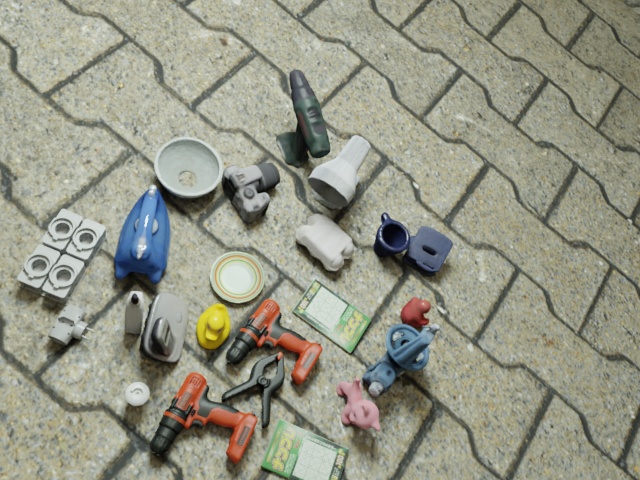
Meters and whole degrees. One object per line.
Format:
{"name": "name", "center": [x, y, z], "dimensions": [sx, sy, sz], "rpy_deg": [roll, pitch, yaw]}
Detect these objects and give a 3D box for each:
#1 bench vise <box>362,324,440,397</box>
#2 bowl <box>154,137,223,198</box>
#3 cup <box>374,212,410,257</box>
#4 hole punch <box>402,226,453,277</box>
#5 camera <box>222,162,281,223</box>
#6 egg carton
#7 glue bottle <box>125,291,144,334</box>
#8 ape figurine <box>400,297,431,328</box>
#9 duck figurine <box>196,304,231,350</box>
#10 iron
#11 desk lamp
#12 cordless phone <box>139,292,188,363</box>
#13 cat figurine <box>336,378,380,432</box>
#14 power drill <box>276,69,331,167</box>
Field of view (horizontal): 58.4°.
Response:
{"name": "bench vise", "center": [0.200, 0.278, 1.329], "dimensions": [0.121, 0.219, 0.207], "rpy_deg": [26, 61, -6]}
{"name": "bowl", "center": [-0.329, -0.168, 1.429], "dimensions": [0.168, 0.074, 0.167], "rpy_deg": [7, 65, -16]}
{"name": "cup", "center": [0.175, -0.006, 1.518], "dimensions": [0.092, 0.095, 0.117], "rpy_deg": [-12, 71, -23]}
{"name": "hole punch", "center": [0.291, 0.031, 1.543], "dimensions": [0.109, 0.091, 0.101], "rpy_deg": [29, 61, -5]}
{"name": "camera", "center": [-0.161, -0.139, 1.459], "dimensions": [0.137, 0.100, 0.143], "rpy_deg": [-26, 77, -27]}
{"name": "egg carton", "center": [0.014, 0.005, 1.472], "dimensions": [0.150, 0.069, 0.107], "rpy_deg": [42, 61, 3]}
{"name": "glue bottle", "center": [-0.392, 0.143, 1.213], "dimensions": [0.037, 0.173, 0.078], "rpy_deg": [6, 65, -16]}
{"name": "ape figurine", "center": [0.252, 0.180, 1.463], "dimensions": [0.076, 0.092, 0.078], "rpy_deg": [2, 66, -18]}
{"name": "duck figurine", "center": [-0.237, 0.189, 1.296], "dimensions": [0.077, 0.086, 0.104], "rpy_deg": [19, 62, -10]}
{"name": "iron", "center": [-0.396, -0.038, 1.310], "dimensions": [0.119, 0.141, 0.258], "rpy_deg": [8, 65, -15]}
{"name": "desk lamp", "center": [0.049, -0.165, 1.477], "dimensions": [0.118, 0.213, 0.203], "rpy_deg": [34, 61, -2]}
{"name": "cordless phone", "center": [-0.326, 0.175, 1.215], "dimensions": [0.094, 0.185, 0.147], "rpy_deg": [9, 64, -14]}
{"name": "cat figurine", "center": [0.092, 0.377, 1.306], "dimensions": [0.067, 0.117, 0.128], "rpy_deg": [-4, 68, -20]}
{"name": "power drill", "center": [-0.050, -0.299, 1.506], "dimensions": [0.076, 0.208, 0.229], "rpy_deg": [-17, 73, -24]}
